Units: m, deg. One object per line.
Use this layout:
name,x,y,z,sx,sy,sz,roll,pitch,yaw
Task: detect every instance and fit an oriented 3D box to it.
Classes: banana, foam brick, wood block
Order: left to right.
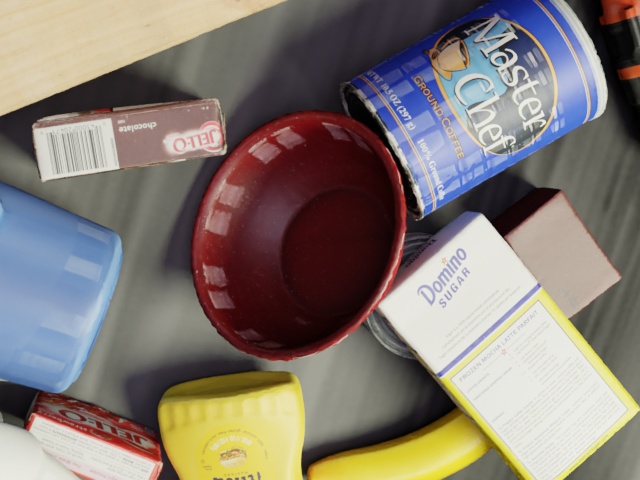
wood block,-0.132,-0.161,0.637,0.206,0.091,0.090,-23,126,-6
banana,0.086,0.131,0.755,0.197,0.037,0.069,-37,88,-4
foam brick,0.160,0.009,0.743,0.053,0.051,0.078,-37,101,-3

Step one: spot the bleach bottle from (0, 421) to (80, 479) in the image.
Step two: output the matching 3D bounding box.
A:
bleach bottle,-0.173,0.189,0.638,0.102,0.068,0.250,-46,134,-18

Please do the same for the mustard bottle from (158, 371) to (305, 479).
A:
mustard bottle,-0.049,0.189,0.725,0.096,0.058,0.191,-8,99,1

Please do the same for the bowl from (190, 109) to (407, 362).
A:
bowl,-0.005,0.001,0.685,0.055,0.162,0.162,23,94,-54

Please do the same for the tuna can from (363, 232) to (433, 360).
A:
tuna can,0.068,0.038,0.739,0.086,0.034,0.086,-1,97,-10

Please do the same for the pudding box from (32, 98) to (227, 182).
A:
pudding box,-0.118,-0.063,0.666,0.113,0.090,0.039,-7,97,-8

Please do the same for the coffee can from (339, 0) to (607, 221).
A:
coffee can,0.098,-0.091,0.694,0.140,0.103,0.103,-30,101,-5

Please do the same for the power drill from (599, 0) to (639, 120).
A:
power drill,0.290,-0.159,0.741,0.187,0.057,0.184,-21,100,-7

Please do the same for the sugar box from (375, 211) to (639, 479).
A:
sugar box,0.121,0.075,0.711,0.093,0.048,0.176,-40,98,-4

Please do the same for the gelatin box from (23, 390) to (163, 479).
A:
gelatin box,-0.148,0.131,0.693,0.089,0.073,0.030,24,91,-12

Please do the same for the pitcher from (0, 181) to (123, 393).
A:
pitcher,-0.243,-0.001,0.628,0.242,0.149,0.145,21,92,-15
